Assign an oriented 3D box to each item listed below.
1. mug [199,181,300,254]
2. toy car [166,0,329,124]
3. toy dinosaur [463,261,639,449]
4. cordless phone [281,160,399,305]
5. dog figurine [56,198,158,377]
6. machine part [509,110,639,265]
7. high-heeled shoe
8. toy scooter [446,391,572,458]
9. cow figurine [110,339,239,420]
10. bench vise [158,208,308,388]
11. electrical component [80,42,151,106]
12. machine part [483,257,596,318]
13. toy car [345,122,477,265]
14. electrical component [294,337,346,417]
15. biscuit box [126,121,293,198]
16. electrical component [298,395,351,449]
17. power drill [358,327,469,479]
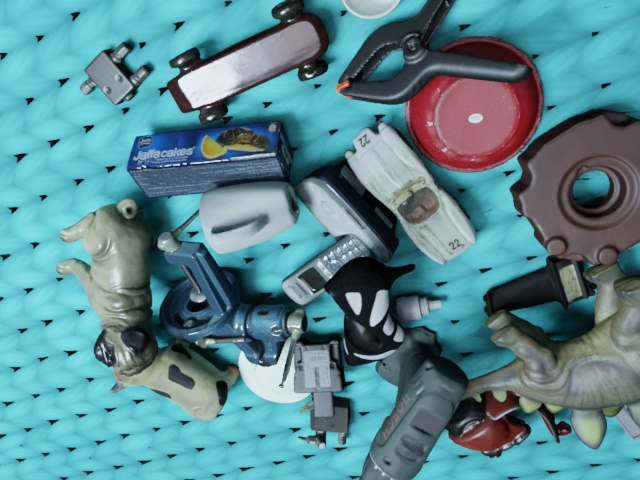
[{"bbox_3d":[-0.083,-0.031,0.643,0.107,0.109,0.080,-15,106,11],"label":"mug"},{"bbox_3d":[-0.086,-0.210,0.642,0.202,0.053,0.089,-20,119,14],"label":"toy car"},{"bbox_3d":[0.371,0.126,0.631,0.472,0.105,0.198,-26,100,24],"label":"toy dinosaur"},{"bbox_3d":[-0.002,-0.002,0.705,0.184,0.089,0.146,-37,103,27],"label":"cordless phone"},{"bbox_3d":[-0.251,0.062,0.708,0.191,0.121,0.172,52,135,26],"label":"dog figurine"},{"bbox_3d":[0.317,-0.059,0.624,0.179,0.056,0.179,2,105,9],"label":"machine part"},{"bbox_3d":[0.040,0.112,0.691,0.086,0.145,0.248,49,137,31],"label":"high-heeled shoe"},{"bbox_3d":[0.280,0.256,0.772,0.135,0.075,0.184,44,109,-11],"label":"toy scooter"},{"bbox_3d":[-0.227,0.201,0.808,0.195,0.127,0.085,36,111,-8],"label":"cow figurine"},{"bbox_3d":[-0.137,0.081,0.730,0.224,0.129,0.240,7,137,29],"label":"bench vise"},{"bbox_3d":[-0.265,-0.207,0.692,0.094,0.021,0.063,-33,105,21],"label":"electrical component"},{"bbox_3d":[0.283,0.068,0.708,0.139,0.039,0.084,-24,116,17],"label":"machine part"},{"bbox_3d":[0.115,-0.057,0.671,0.073,0.056,0.201,-38,103,23],"label":"toy car"},{"bbox_3d":[-0.001,0.203,0.787,0.075,0.047,0.119,-1,85,9],"label":"electrical component"},{"bbox_3d":[-0.140,-0.101,0.685,0.203,0.059,0.062,-4,146,11],"label":"biscuit box"},{"bbox_3d":[0.008,0.282,0.846,0.078,0.045,0.102,10,115,7],"label":"electrical component"},{"bbox_3d":[0.107,0.223,0.716,0.086,0.207,0.232,29,113,3],"label":"power drill"}]
